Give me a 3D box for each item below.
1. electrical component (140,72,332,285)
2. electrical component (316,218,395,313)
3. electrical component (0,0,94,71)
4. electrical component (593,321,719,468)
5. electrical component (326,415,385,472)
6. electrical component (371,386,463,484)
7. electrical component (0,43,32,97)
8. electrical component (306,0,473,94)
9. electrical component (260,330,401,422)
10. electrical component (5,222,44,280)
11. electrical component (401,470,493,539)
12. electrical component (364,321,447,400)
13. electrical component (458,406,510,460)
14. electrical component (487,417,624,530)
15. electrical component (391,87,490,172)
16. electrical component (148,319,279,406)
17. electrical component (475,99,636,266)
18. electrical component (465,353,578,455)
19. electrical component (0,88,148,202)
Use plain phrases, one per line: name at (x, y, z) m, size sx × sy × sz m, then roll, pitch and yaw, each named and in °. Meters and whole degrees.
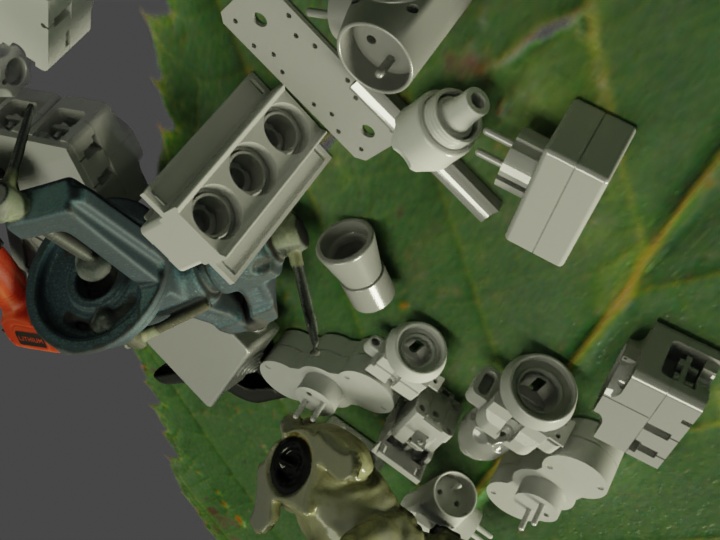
electrical component at (-0.083, -0.058, 0.699) m, size 0.078 × 0.121 × 0.063 m, roll 46°, pitch 146°, yaw -18°
electrical component at (0.000, 0.000, 0.777) m, size 0.044 × 0.044 × 0.065 m, roll 9°, pitch 144°, yaw 33°
electrical component at (-0.207, -0.186, 0.702) m, size 0.050 × 0.055 × 0.089 m, roll 32°, pitch 147°, yaw 4°
electrical component at (0.191, 0.081, 0.706) m, size 0.056 × 0.050 × 0.089 m, roll 27°, pitch 146°, yaw 11°
electrical component at (-0.022, 0.185, 1.026) m, size 0.066 × 0.047 × 0.076 m, roll 36°, pitch 147°, yaw -3°
electrical component at (0.048, 0.128, 0.873) m, size 0.042 × 0.081 × 0.063 m, roll 37°, pitch 124°, yaw -5°
electrical component at (-0.284, -0.157, 0.817) m, size 0.062 × 0.043 × 0.043 m, roll 18°, pitch 144°, yaw 24°
electrical component at (0.010, -0.135, 0.561) m, size 0.079 × 0.077 × 0.044 m, roll 15°, pitch 143°, yaw 27°
electrical component at (-0.029, 0.096, 0.893) m, size 0.138 × 0.073 × 0.052 m, roll 3°, pitch 136°, yaw 39°
electrical component at (-0.253, -0.019, 0.954) m, size 0.109 × 0.056 × 0.108 m, roll 29°, pitch 147°, yaw 8°
electrical component at (0.085, 0.225, 0.987) m, size 0.079 × 0.043 × 0.077 m, roll 36°, pitch 147°, yaw -4°
electrical component at (0.038, 0.067, 0.826) m, size 0.066 × 0.048 × 0.055 m, roll 35°, pitch 155°, yaw -2°
electrical component at (0.098, 0.131, 0.856) m, size 0.043 × 0.043 × 0.062 m, roll 34°, pitch 148°, yaw 0°
electrical component at (0.144, 0.171, 0.839) m, size 0.052 × 0.073 × 0.138 m, roll 37°, pitch 147°, yaw -5°
electrical component at (0.050, -0.085, 0.623) m, size 0.043 × 0.043 × 0.062 m, roll 42°, pitch 145°, yaw -13°
electrical component at (-0.126, 0.052, 0.911) m, size 0.100 × 0.048 × 0.099 m, roll 45°, pitch 131°, yaw 9°
electrical component at (0.101, -0.057, 0.610) m, size 0.076 × 0.047 × 0.083 m, roll 28°, pitch 147°, yaw 9°
electrical component at (0.122, 0.094, 0.777) m, size 0.078 × 0.058 × 0.057 m, roll 34°, pitch 150°, yaw 3°
electrical component at (-0.251, -0.093, 0.852) m, size 0.150 × 0.061 × 0.089 m, roll 13°, pitch 142°, yaw 28°
